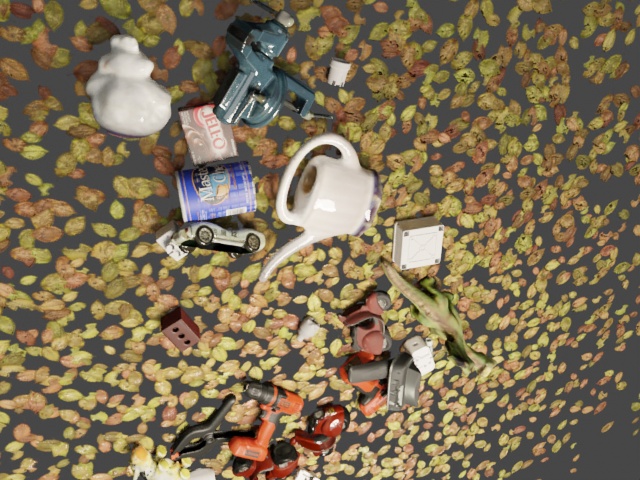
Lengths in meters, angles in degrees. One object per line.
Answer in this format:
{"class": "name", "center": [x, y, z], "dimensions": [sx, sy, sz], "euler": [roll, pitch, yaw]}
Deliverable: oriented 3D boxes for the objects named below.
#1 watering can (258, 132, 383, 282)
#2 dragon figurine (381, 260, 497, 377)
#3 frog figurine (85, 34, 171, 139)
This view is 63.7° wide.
{"class": "watering can", "center": [0.003, -0.055, 1.091], "dimensions": [0.224, 0.106, 0.343], "euler": [11, 110, -25]}
{"class": "dragon figurine", "center": [0.304, 0.217, 1.260], "dimensions": [0.405, 0.248, 0.121], "euler": [36, 106, -32]}
{"class": "frog figurine", "center": [-0.319, -0.258, 0.871], "dimensions": [0.137, 0.125, 0.156], "euler": [15, 123, -5]}
